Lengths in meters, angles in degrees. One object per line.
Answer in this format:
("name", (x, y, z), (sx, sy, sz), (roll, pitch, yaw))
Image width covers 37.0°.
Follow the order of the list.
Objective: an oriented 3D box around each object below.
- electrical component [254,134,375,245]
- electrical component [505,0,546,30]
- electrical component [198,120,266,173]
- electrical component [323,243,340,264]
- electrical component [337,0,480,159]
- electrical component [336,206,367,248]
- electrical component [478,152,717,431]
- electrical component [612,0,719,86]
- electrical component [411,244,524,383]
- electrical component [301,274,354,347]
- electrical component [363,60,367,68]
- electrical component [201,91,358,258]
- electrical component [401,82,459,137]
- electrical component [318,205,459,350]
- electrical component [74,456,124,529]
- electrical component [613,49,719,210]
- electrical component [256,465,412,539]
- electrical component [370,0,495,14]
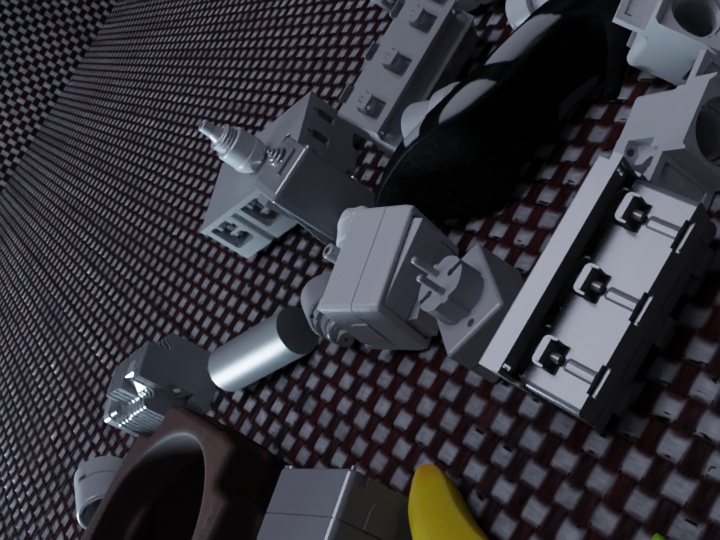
("electrical component", (-0.043, -0.065, 0.887), (0.061, 0.096, 0.062), (-57, 26, 3))
("electrical component", (0.138, -0.193, 0.769), (0.055, 0.045, 0.045), (-20, 45, 52))
("electrical component", (-0.116, -0.114, 0.962), (0.035, 0.061, 0.035), (-41, 31, 31))
("electrical component", (0.000, 0.000, 0.781), (0.035, 0.061, 0.035), (-41, 32, 32))
("electrical component", (0.038, -0.157, 0.870), (0.121, 0.063, 0.079), (-59, -15, -3))
("electrical component", (-0.002, -0.018, 0.836), (0.035, 0.035, 0.061), (-34, 37, 40))
("electrical component", (0.123, 0.014, 0.542), (0.063, 0.079, 0.121), (29, 87, 35))
("electrical component", (0.181, -0.134, 0.598), (0.064, 0.081, 0.042), (106, -171, -76))
("electrical component", (0.061, 0.017, 0.639), (0.047, 0.077, 0.065), (-47, 28, 21))
("electrical component", (-0.019, 0.033, 0.803), (0.040, 0.040, 0.078), (-52, 27, 12))
("electrical component", (0.027, -0.176, 0.946), (0.077, 0.043, 0.079), (-60, 26, -3))
("electrical component", (-0.073, -0.083, 1.000), (0.150, 0.062, 0.089), (-31, 37, 43))
("electrical component", (0.065, -0.113, 0.810), (0.055, 0.045, 0.045), (-19, 46, 52))
("electrical component", (0.026, 0.000, 0.728), (0.061, 0.062, 0.096), (-3, 58, 42))
("electrical component", (-0.230, 0.204, 0.972), (0.055, 0.055, 0.047), (-49, 31, 19))
("electrical component", (0.174, -0.071, 0.577), (0.064, 0.042, 0.081), (3, 63, 63))
("electrical component", (-0.016, 0.156, 0.640), (0.096, 0.062, 0.061), (-15, 49, 55))
("electrical component", (0.087, -0.267, 0.918), (0.150, 0.062, 0.089), (-6, 56, 58))
